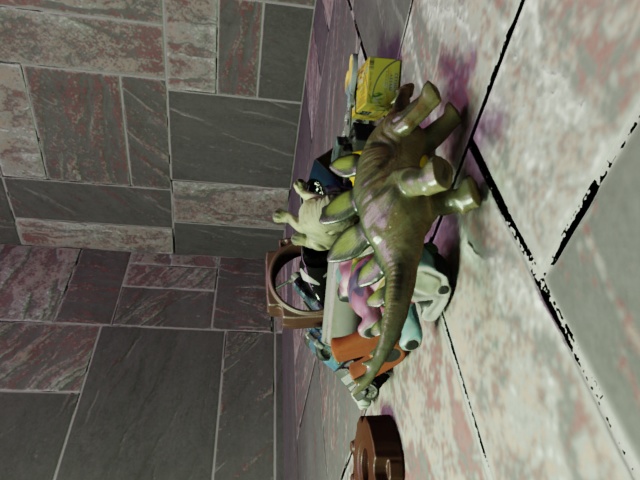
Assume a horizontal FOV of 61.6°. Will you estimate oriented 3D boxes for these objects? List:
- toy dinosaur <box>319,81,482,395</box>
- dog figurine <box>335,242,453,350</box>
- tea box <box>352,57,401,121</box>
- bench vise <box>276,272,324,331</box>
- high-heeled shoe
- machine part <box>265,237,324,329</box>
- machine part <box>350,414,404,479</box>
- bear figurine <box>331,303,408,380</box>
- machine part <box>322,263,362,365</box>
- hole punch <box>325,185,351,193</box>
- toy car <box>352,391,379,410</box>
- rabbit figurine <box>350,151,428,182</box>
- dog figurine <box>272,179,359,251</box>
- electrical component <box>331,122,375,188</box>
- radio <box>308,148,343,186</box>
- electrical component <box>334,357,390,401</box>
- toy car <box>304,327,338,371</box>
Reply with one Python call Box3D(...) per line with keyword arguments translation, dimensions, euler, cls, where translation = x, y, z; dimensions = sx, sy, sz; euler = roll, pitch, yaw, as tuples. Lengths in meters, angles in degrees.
Box3D(translation=(0.097, -0.044, 0.686), dimensions=(0.198, 0.105, 0.471), euler=(-29, 40, 37), cls="toy dinosaur")
Box3D(translation=(0.093, 0.047, 0.813), dimensions=(0.191, 0.108, 0.219), euler=(-65, 25, 25), cls="dog figurine")
Box3D(translation=(0.113, -0.314, 1.134), dimensions=(0.170, 0.068, 0.098), euler=(-152, 66, -80), cls="tea box")
Box3D(translation=(0.001, 0.188, 1.349), dimensions=(0.129, 0.224, 0.240), euler=(-42, -34, -26), cls="bench vise")
Box3D(translation=(-0.002, -0.003, 1.142), dimensions=(0.145, 0.086, 0.249), euler=(102, 160, -65), cls="high-heeled shoe")
Box3D(translation=(-0.023, 0.094, 1.225), dimensions=(0.087, 0.202, 0.201), euler=(95, 171, -63), cls="machine part")
Box3D(translation=(0.098, 0.400, 0.953), dimensions=(0.179, 0.056, 0.179), euler=(-175, 90, -80), cls="machine part")
Box3D(translation=(0.082, 0.130, 0.942), dimensions=(0.120, 0.132, 0.196), euler=(55, -167, -41), cls="bear figurine")
Box3D(translation=(0.047, 0.118, 1.038), dimensions=(0.079, 0.079, 0.243), euler=(-155, 69, -81), cls="machine part")
Box3D(translation=(0.070, -0.068, 1.108), dimensions=(0.116, 0.092, 0.142), euler=(-102, -8, -68), cls="hole punch")
Box3D(translation=(0.088, 0.241, 1.093), dimensions=(0.073, 0.056, 0.201), euler=(153, 121, -80), cls="toy car")
Box3D(translation=(0.111, -0.067, 0.897), dimensions=(0.162, 0.122, 0.173), euler=(-175, 73, -85), cls="rabbit figurine")
Box3D(translation=(0.027, -0.028, 1.009), dimensions=(0.191, 0.172, 0.121), euler=(18, 81, 51), cls="dog figurine")
Box3D(translation=(0.090, -0.153, 0.991), dimensions=(0.058, 0.134, 0.114), euler=(-96, 15, -45), cls="electrical component")
Box3D(translation=(0.035, -0.122, 1.350), dimensions=(0.131, 0.073, 0.229), euler=(49, 156, 13), cls="radio")
Box3D(translation=(0.067, 0.256, 1.002), dimensions=(0.075, 0.048, 0.119), euler=(52, 138, 4), cls="electrical component")
Box3D(translation=(0.047, 0.232, 1.174), dimensions=(0.103, 0.161, 0.109), euler=(-48, 26, -6), cls="toy car")
